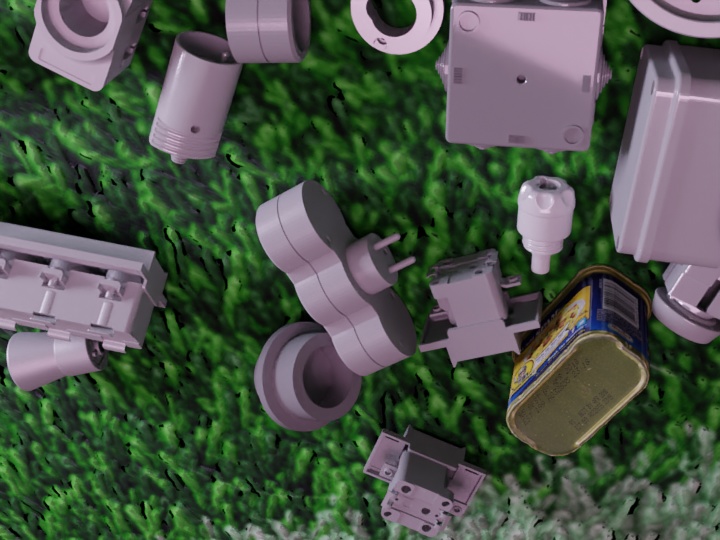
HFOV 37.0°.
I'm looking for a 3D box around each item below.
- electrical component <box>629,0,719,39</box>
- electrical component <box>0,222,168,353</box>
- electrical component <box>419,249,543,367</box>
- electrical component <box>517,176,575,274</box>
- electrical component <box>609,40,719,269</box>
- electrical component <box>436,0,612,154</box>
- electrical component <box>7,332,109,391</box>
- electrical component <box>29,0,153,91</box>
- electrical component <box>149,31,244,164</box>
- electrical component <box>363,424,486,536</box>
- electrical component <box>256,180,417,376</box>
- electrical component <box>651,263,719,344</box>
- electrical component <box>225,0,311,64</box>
[{"bbox_3d":[0.185,-0.176,0.557,0.108,0.060,0.108,4,105,15],"label":"electrical component"},{"bbox_3d":[-0.203,0.012,0.738,0.121,0.063,0.078,11,161,6],"label":"electrical component"},{"bbox_3d":[0.076,0.023,0.706,0.081,0.042,0.063,-14,111,18],"label":"electrical component"},{"bbox_3d":[0.115,-0.026,0.674,0.035,0.035,0.061,5,122,9],"label":"electrical component"},{"bbox_3d":[0.183,-0.066,0.613,0.057,0.078,0.113,8,120,4],"label":"electrical component"},{"bbox_3d":[0.094,-0.117,0.620,0.100,0.048,0.099,5,120,9],"label":"electrical component"},{"bbox_3d":[-0.219,0.062,0.790,0.065,0.044,0.044,-12,116,12],"label":"electrical component"},{"bbox_3d":[-0.158,-0.160,0.645,0.050,0.055,0.089,26,120,-3],"label":"electrical component"},{"bbox_3d":[-0.104,-0.103,0.672,0.043,0.043,0.081,22,121,-1],"label":"electrical component"},{"bbox_3d":[0.044,0.152,0.771,0.081,0.063,0.042,22,120,-1],"label":"electrical component"},{"bbox_3d":[0.000,0.000,0.702,0.074,0.052,0.138,-26,110,23],"label":"electrical component"},{"bbox_3d":[0.214,0.012,0.669,0.066,0.048,0.055,26,113,-3],"label":"electrical component"},{"bbox_3d":[-0.073,-0.186,0.615,0.074,0.052,0.138,2,119,11],"label":"electrical component"}]
